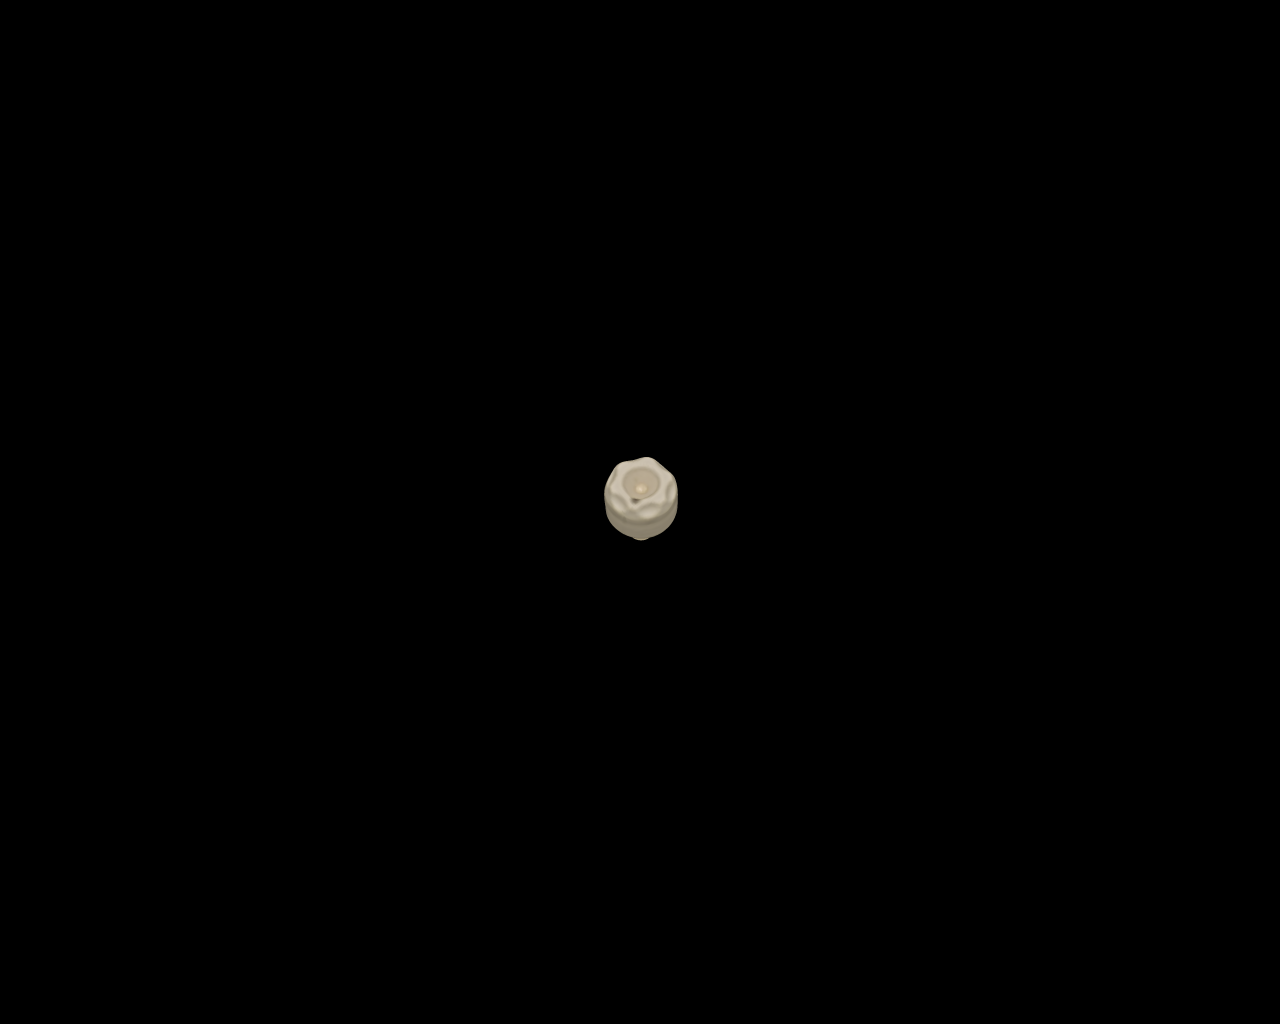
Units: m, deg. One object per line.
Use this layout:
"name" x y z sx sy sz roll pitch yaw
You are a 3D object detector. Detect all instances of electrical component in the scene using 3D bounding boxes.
"electrical component" 0.001 -0.003 0.650 0.043 0.043 0.062 0 -30 0
